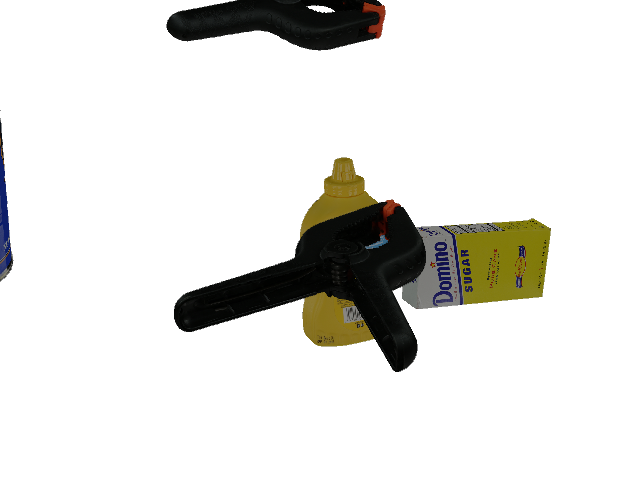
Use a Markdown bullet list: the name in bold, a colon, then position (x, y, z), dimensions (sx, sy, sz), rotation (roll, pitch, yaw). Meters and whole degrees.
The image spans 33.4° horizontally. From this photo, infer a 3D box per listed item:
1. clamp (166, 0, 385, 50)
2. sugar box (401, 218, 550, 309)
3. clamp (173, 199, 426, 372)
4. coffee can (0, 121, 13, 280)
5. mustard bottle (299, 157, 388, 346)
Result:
- **clamp**: position (-0.033, -0.202, 0.865), dimensions (0.171, 0.120, 0.039), rotation (7, -27, -5)
- **sugar box**: position (0.187, 0.028, 1.282), dimensions (0.176, 0.093, 0.048), rotation (-6, 20, -23)
- **clamp**: position (0.006, 0.022, 0.741), dimensions (0.165, 0.036, 0.209), rotation (6, 26, 16)
- **coffee can**: position (-0.222, -0.048, 0.573), dimensions (0.103, 0.140, 0.103), rotation (3, 26, -2)
- **mustard bottle**: position (0.027, 0.009, 1.092), dimensions (0.096, 0.192, 0.058), rotation (-10, 22, -19)
